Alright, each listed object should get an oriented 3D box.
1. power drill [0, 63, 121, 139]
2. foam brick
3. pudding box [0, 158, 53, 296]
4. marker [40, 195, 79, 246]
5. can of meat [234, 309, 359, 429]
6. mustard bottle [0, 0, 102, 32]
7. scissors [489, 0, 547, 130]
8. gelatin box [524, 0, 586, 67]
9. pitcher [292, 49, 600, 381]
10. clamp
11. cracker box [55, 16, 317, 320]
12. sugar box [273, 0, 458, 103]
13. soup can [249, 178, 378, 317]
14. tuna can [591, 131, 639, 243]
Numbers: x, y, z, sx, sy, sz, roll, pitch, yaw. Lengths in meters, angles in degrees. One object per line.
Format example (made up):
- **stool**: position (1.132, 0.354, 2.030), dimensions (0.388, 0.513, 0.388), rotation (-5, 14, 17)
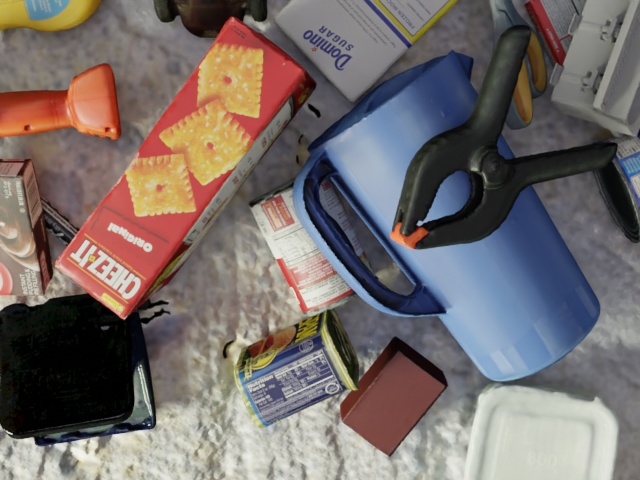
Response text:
- **power drill**: position (-0.245, -0.096, 0.797), dimensions (0.187, 0.184, 0.057), rotation (-6, 96, -8)
- **foam brick**: position (0.060, 0.128, 0.876), dimensions (0.051, 0.053, 0.078), rotation (38, 97, -4)
- **pudding box**: position (-0.267, -0.009, 0.853), dimensions (0.090, 0.039, 0.113), rotation (0, 118, 3)
- **marker**: position (-0.215, -0.012, 0.880), dimensions (0.121, 0.020, 0.020), rotation (42, 96, -4)
- **can of meat**: position (-0.018, 0.101, 0.850), dimensions (0.084, 0.102, 0.057), rotation (-26, 97, 6)
- **mustard bottle**: position (-0.227, -0.210, 0.834), dimensions (0.191, 0.058, 0.096), rotation (-9, 98, 3)
- **scissors**: position (0.143, -0.186, 0.814), dimensions (0.016, 0.096, 0.202), rotation (-5, 99, 31)
- **gelatin box**: position (0.218, -0.175, 0.845), dimensions (0.089, 0.030, 0.073), rotation (-26, 95, 4)
- **pitcher**: position (0.101, -0.008, 0.819), dimensions (0.149, 0.144, 0.243), rotation (-31, 99, 25)
- **clamp**: position (0.125, -0.049, 0.740), dimensions (0.120, 0.039, 0.171), rotation (40, 89, -9)
- **cracker box**: position (-0.094, -0.056, 0.799), dimensions (0.072, 0.164, 0.214), rotation (37, 96, -2)
- **sugar box**: position (0.057, -0.201, 0.837), dimensions (0.176, 0.048, 0.093), rotation (-43, 97, 9)
- **soup can**: position (-0.006, 0.001, 0.853), dimensions (0.068, 0.068, 0.102), rotation (-26, 96, 4)
- **tuna can**: position (0.245, -0.043, 0.833), dimensions (0.034, 0.086, 0.086), rotation (-23, 96, 2)
